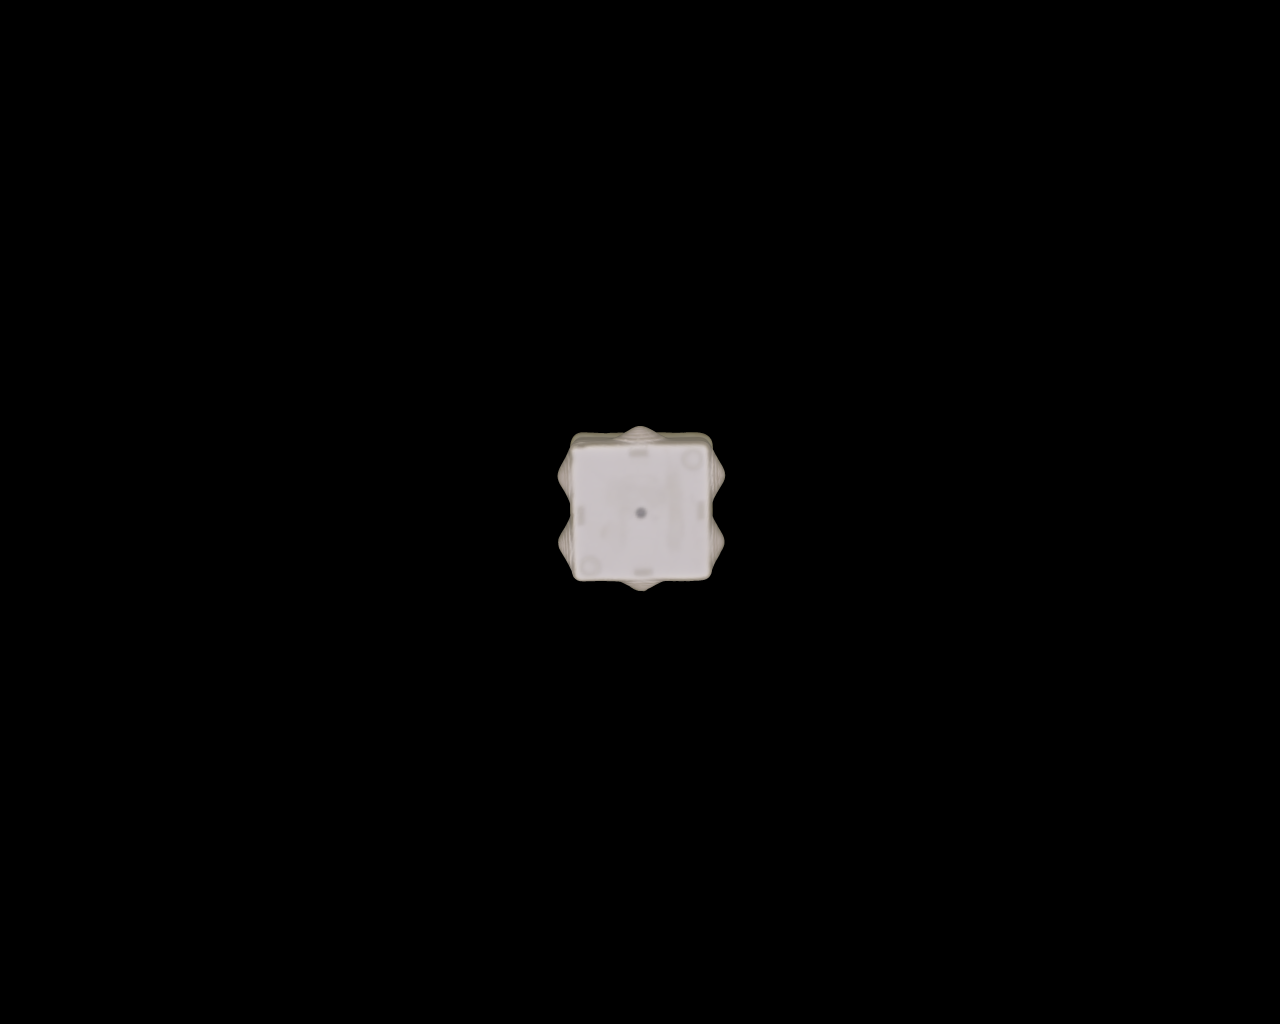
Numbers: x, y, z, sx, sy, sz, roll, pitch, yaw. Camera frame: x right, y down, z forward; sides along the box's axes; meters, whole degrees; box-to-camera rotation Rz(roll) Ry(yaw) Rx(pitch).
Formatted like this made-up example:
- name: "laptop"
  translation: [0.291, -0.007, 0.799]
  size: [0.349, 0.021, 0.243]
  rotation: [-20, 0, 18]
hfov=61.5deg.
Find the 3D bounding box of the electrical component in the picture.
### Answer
- name: "electrical component"
  translation: [0.001, -0.003, 0.650]
  size: [0.100, 0.099, 0.048]
  rotation: [0, 8, 0]
